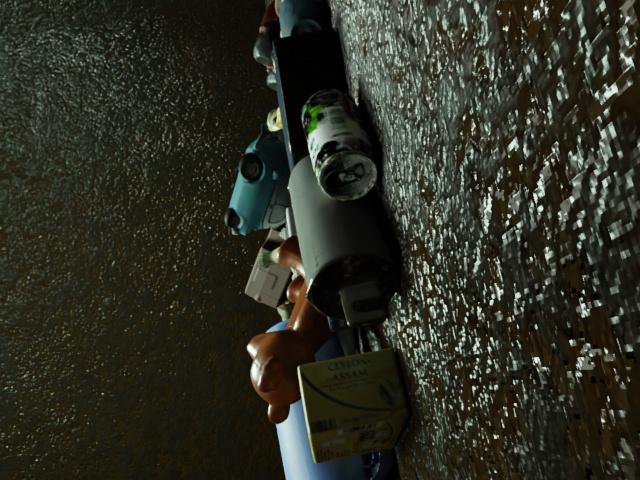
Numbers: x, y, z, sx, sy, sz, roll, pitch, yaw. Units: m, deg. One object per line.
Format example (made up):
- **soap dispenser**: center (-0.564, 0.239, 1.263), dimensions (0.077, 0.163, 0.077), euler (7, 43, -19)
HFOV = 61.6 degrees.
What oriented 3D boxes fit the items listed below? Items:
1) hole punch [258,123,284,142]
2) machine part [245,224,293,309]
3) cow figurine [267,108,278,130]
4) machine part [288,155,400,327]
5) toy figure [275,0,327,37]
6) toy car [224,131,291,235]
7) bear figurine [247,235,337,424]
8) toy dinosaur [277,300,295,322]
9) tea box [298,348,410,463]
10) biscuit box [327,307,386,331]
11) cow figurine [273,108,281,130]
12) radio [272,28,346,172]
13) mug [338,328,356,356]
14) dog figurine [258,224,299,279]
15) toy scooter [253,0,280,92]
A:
- **hole punch**: center (-0.041, -0.128, 0.907), dimensions (0.092, 0.116, 0.142), euler (23, -122, -84)
- **machine part**: center (-0.072, 0.032, 1.151), dimensions (0.201, 0.087, 0.200), euler (-62, -3, -55)
- **cow figurine**: center (-0.077, -0.193, 1.171), dimensions (0.086, 0.127, 0.194), euler (-98, 4, -53)
- **machine part**: center (0.016, -0.011, 0.498), dimensions (0.243, 0.079, 0.079), euler (-102, 5, -51)
- **toy figure**: center (-0.029, -0.286, 0.661), dimensions (0.057, 0.064, 0.154), euler (62, -169, -47)
- **toy car**: center (-0.075, -0.075, 0.812), dimensions (0.109, 0.103, 0.161), euler (-67, -3, -70)
- **bear figurine**: center (-0.035, 0.108, 0.658), dimensions (0.132, 0.196, 0.120), euler (24, 147, 30)
- **toy dinosaur**: center (0.009, 0.258, 0.984), dimensions (0.472, 0.105, 0.198), euler (-122, 23, -54)
- **tea box**: center (0.032, 0.178, 0.560), dimensions (0.169, 0.098, 0.068), euler (91, 169, -60)
- **biscuit box**: center (0.022, 0.004, 0.593), dimensions (0.203, 0.059, 0.062), euler (-104, 5, -51)
- **cow figurine**: center (-0.043, -0.233, 0.989), dimensions (0.167, 0.068, 0.098), euler (116, 170, -82)
- **radio**: center (-0.011, -0.147, 0.667), dimensions (0.229, 0.073, 0.131), euler (100, 160, -85)
- **mug**: center (0.016, 0.139, 0.876), dimensions (0.110, 0.081, 0.107), euler (-130, 21, -75)
- **dog figurine**: center (0.001, 0.000, 0.875), dimensions (0.191, 0.121, 0.172), euler (0, 77, 59)
- **toy scooter**: center (-0.053, -0.320, 0.857), dimensions (0.184, 0.075, 0.135), euler (33, -111, -79)
